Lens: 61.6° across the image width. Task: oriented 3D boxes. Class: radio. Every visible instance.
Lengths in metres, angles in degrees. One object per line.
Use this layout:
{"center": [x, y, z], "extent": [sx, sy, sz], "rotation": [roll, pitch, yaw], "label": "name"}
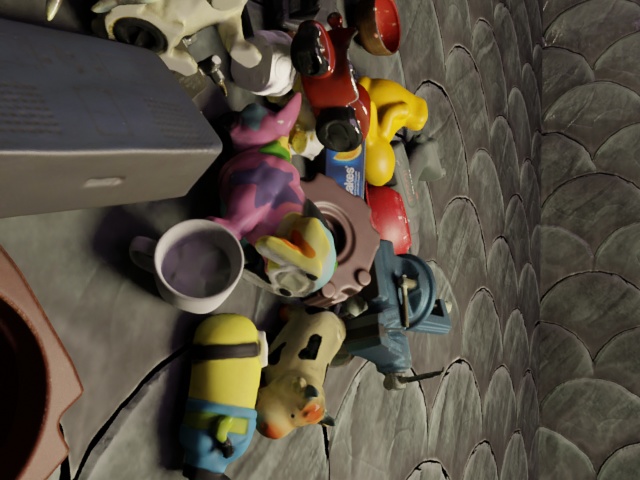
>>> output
{"center": [-0.196, -0.095, 0.418], "extent": [0.131, 0.073, 0.229], "rotation": [55, 28, 11], "label": "radio"}

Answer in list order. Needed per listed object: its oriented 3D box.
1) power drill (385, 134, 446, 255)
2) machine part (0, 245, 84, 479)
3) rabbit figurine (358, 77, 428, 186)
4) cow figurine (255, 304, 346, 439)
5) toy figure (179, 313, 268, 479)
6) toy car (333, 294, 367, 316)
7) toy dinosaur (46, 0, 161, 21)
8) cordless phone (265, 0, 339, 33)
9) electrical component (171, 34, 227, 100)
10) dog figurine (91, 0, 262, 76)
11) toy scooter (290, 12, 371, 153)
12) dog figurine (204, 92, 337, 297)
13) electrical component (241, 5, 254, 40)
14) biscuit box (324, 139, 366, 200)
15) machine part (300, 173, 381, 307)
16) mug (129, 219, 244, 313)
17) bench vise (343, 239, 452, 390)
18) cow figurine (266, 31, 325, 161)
{"center": [0.182, -0.106, 1.079], "extent": [0.207, 0.086, 0.231], "rotation": [-44, 122, -41], "label": "power drill"}
{"center": [-0.270, 0.103, 0.327], "extent": [0.201, 0.087, 0.201], "rotation": [-47, 128, -48], "label": "machine part"}
{"center": [0.097, -0.180, 0.898], "extent": [0.162, 0.122, 0.173], "rotation": [29, 64, -48], "label": "rabbit figurine"}
{"center": [-0.024, 0.164, 0.677], "extent": [0.195, 0.127, 0.085], "rotation": [-56, 130, -47], "label": "cow figurine"}
{"center": [-0.108, 0.169, 0.586], "extent": [0.089, 0.082, 0.180], "rotation": [39, 58, -52], "label": "toy figure"}
{"center": [0.057, 0.070, 0.877], "extent": [0.073, 0.056, 0.201], "rotation": [6, 83, -58], "label": "toy car"}
{"center": [-0.227, -0.346, 0.353], "extent": [0.192, 0.131, 0.404], "rotation": [-37, 115, -12], "label": "toy dinosaur"}
{"center": [0.001, -0.347, 0.793], "extent": [0.184, 0.089, 0.146], "rotation": [6, 82, -62], "label": "cordless phone"}
{"center": [-0.146, -0.176, 0.579], "extent": [0.102, 0.045, 0.078], "rotation": [-53, 133, -45], "label": "electrical component"}
{"center": [-0.127, -0.273, 0.521], "extent": [0.121, 0.172, 0.190], "rotation": [104, -12, -68], "label": "dog figurine"}
{"center": [0.021, -0.211, 0.686], "extent": [0.183, 0.075, 0.135], "rotation": [62, 33, -45], "label": "toy scooter"}
{"center": [-0.047, -0.063, 0.626], "extent": [0.108, 0.191, 0.219], "rotation": [119, -8, -62], "label": "dog figurine"}
{"center": [-0.115, -0.287, 0.611], "extent": [0.048, 0.075, 0.119], "rotation": [-36, 122, -53], "label": "electrical component"}
{"center": [0.038, -0.122, 0.811], "extent": [0.063, 0.059, 0.202], "rotation": [-65, 157, -76], "label": "biscuit box"}
{"center": [-0.001, -0.002, 0.718], "extent": [0.179, 0.056, 0.179], "rotation": [9, 69, -26], "label": "machine part"}
{"center": [-0.136, 0.034, 0.539], "extent": [0.107, 0.109, 0.081], "rotation": [120, -18, -63], "label": "mug"}
{"center": [0.135, 0.114, 0.810], "extent": [0.240, 0.129, 0.224], "rotation": [15, 50, -45], "label": "bench vise"}
{"center": [-0.025, -0.198, 0.751], "extent": [0.098, 0.068, 0.167], "rotation": [-6, 96, -63], "label": "cow figurine"}
